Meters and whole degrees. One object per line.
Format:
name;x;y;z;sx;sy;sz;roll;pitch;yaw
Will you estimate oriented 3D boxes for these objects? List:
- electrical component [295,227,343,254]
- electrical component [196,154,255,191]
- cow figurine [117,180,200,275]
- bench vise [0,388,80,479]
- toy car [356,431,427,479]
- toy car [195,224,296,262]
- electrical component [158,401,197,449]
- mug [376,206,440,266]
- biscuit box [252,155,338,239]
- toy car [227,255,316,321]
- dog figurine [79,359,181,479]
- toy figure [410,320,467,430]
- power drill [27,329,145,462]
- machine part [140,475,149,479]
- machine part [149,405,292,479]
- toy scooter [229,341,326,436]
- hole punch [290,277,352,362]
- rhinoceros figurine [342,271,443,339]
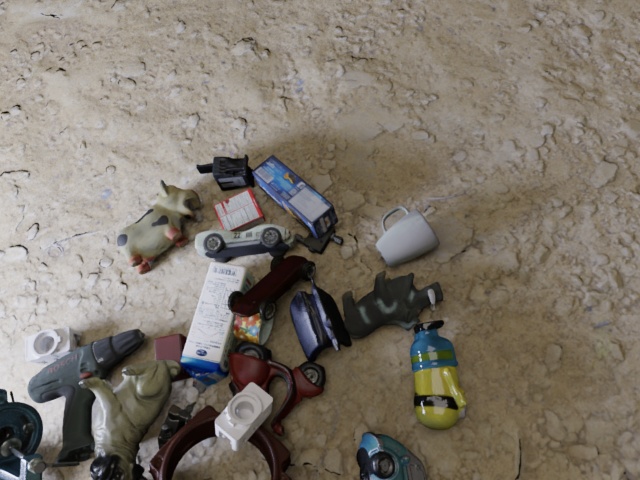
electrical component;-0.002;-0.003;1.083;0.094;0.021;0.063;26;73;17
electrical component;-0.204;-0.142;1.144;0.119;0.074;0.048;-4;66;2
cow figurine;-0.333;-0.036;1.116;0.195;0.085;0.127;-38;73;-8
bench vise;-0.523;0.369;0.898;0.241;0.128;0.223;1;85;38
toy car;0.120;0.388;0.857;0.103;0.109;0.161;-3;74;-12
toy car;-0.148;0.005;1.072;0.202;0.073;0.056;-7;67;6
electrical component;-0.247;0.326;0.935;0.045;0.102;0.078;12;37;1
mug;0.156;-0.007;1.031;0.107;0.080;0.109;-35;73;2
biscuit box;-0.053;-0.090;1.092;0.059;0.062;0.203;-41;58;-11
toy car;-0.087;0.089;0.996;0.089;0.053;0.202;11;34;27
dog figurine;-0.304;0.310;0.901;0.172;0.121;0.190;-18;76;-6
toy figure;0.196;0.231;0.923;0.089;0.082;0.180;-15;70;13
power drill;-0.420;0.289;0.989;0.232;0.086;0.207;-19;69;2
machine part;-0.267;0.468;0.891;0.243;0.079;0.079;29;74;19
machine part;-0.160;0.385;0.870;0.201;0.087;0.201;35;55;20
toy scooter;-0.089;0.265;0.955;0.184;0.075;0.135;16;72;10
hole punch;-0.010;0.152;0.972;0.092;0.115;0.142;-23;65;7
rhinoceros figurine;0.130;0.117;0.984;0.190;0.073;0.112;-22;64;-1
